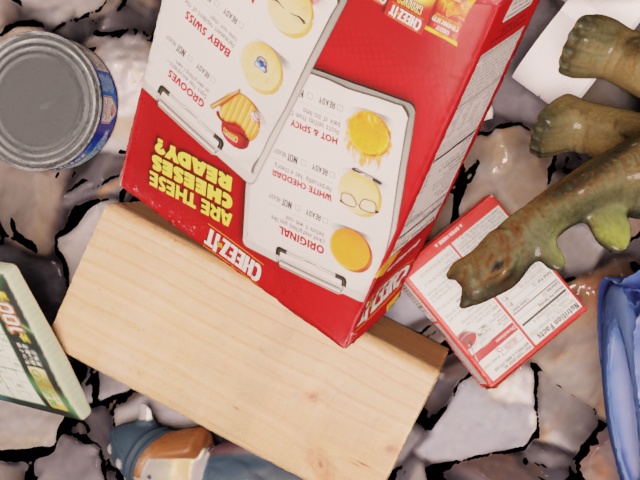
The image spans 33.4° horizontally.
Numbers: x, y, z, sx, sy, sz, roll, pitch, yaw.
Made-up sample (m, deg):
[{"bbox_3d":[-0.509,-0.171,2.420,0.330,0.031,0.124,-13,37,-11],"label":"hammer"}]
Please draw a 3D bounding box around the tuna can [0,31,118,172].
[{"bbox_3d":[-0.171,-0.086,0.667,0.086,0.033,0.086,1,93,10],"label":"tuna can"}]

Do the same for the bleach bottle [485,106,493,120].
[{"bbox_3d":[0.062,-0.189,0.606,0.102,0.068,0.251,-14,93,10],"label":"bleach bottle"}]

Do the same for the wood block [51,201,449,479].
[{"bbox_3d":[-0.038,0.061,0.624,0.206,0.090,0.090,26,97,8],"label":"wood block"}]

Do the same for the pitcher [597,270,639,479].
[{"bbox_3d":[0.273,0.081,0.560,0.243,0.149,0.145,-6,77,7],"label":"pitcher"}]

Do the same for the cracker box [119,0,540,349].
[{"bbox_3d":[-0.003,-0.077,0.534,0.164,0.072,0.214,35,131,17],"label":"cracker box"}]

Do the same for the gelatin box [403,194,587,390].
[{"bbox_3d":[0.098,0.031,0.621,0.073,0.030,0.089,-39,87,-7],"label":"gelatin box"}]
